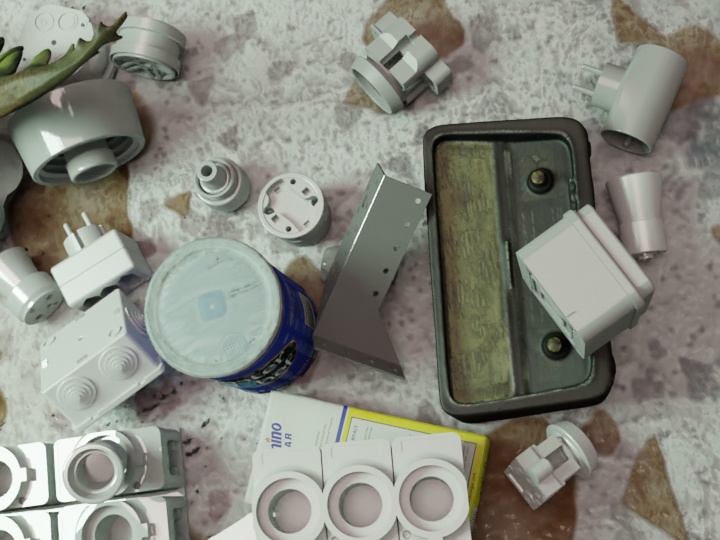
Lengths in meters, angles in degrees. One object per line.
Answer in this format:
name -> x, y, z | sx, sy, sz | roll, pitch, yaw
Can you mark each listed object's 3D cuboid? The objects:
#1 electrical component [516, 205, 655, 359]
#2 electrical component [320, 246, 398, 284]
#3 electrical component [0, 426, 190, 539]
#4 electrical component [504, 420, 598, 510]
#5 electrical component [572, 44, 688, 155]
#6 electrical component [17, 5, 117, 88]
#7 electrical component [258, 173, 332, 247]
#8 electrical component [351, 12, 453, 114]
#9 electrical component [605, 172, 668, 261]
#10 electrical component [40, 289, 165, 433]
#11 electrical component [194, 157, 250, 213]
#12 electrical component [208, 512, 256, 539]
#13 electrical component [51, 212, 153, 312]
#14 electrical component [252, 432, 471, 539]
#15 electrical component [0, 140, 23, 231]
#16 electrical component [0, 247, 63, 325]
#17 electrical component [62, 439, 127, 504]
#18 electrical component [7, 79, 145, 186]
electrical component -> 0.154, 0.010, 0.735 | 0.057, 0.113, 0.078 | -36, 75, 3
electrical component -> 0.000, 0.000, 0.881 | 0.061, 0.035, 0.035 | 8, 80, 9
electrical component -> -0.239, 0.191, 0.872 | 0.186, 0.060, 0.105 | -9, 77, 8
electrical component -> 0.146, 0.146, 0.813 | 0.055, 0.066, 0.048 | -33, 72, -17
electrical component -> 0.212, -0.143, 0.866 | 0.079, 0.044, 0.077 | 23, 84, 14
electrical component -> -0.262, -0.193, 0.958 | 0.080, 0.051, 0.080 | -2, 78, 10
electrical component -> -0.052, -0.048, 0.893 | 0.055, 0.047, 0.055 | -2, 78, 10
electrical component -> 0.030, -0.168, 0.898 | 0.057, 0.058, 0.078 | -42, 75, -3
electrical component -> 0.220, -0.041, 0.846 | 0.044, 0.044, 0.065 | -8, 82, 9
electrical component -> -0.212, 0.070, 0.873 | 0.100, 0.099, 0.048 | -36, 119, 1
electrical component -> -0.119, -0.074, 0.902 | 0.043, 0.062, 0.043 | -2, 78, 10
electrical component -> -0.115, 0.263, 0.834 | 0.150, 0.061, 0.089 | -32, 75, 3
electrical component -> -0.228, -0.013, 0.917 | 0.066, 0.047, 0.076 | -32, 75, 3
electrical component -> 0.002, 0.170, 0.774 | 0.150, 0.061, 0.089 | -6, 75, 3
electrical component -> -0.331, -0.047, 0.922 | 0.052, 0.074, 0.138 | 22, 80, -27
electrical component -> -0.289, 0.014, 0.925 | 0.055, 0.045, 0.045 | 43, 89, 15
electrical component -> -0.195, 0.147, 0.806 | 0.044, 0.065, 0.044 | 0, 88, -5
electrical component -> -0.235, -0.108, 0.910 | 0.108, 0.108, 0.060 | -24, 82, 5
